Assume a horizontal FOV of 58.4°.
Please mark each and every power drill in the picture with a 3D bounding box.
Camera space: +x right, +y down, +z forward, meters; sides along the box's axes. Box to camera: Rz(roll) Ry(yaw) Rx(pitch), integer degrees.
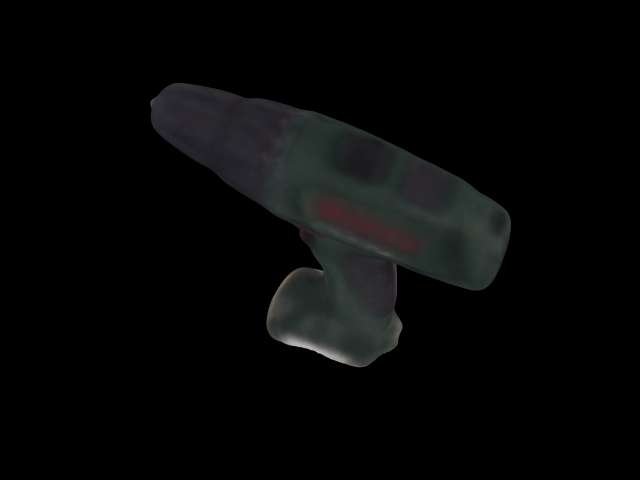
[{"bbox_3d":[0.004,0.001,0.400,0.229,0.208,0.076,15,55,11],"label":"power drill"}]
